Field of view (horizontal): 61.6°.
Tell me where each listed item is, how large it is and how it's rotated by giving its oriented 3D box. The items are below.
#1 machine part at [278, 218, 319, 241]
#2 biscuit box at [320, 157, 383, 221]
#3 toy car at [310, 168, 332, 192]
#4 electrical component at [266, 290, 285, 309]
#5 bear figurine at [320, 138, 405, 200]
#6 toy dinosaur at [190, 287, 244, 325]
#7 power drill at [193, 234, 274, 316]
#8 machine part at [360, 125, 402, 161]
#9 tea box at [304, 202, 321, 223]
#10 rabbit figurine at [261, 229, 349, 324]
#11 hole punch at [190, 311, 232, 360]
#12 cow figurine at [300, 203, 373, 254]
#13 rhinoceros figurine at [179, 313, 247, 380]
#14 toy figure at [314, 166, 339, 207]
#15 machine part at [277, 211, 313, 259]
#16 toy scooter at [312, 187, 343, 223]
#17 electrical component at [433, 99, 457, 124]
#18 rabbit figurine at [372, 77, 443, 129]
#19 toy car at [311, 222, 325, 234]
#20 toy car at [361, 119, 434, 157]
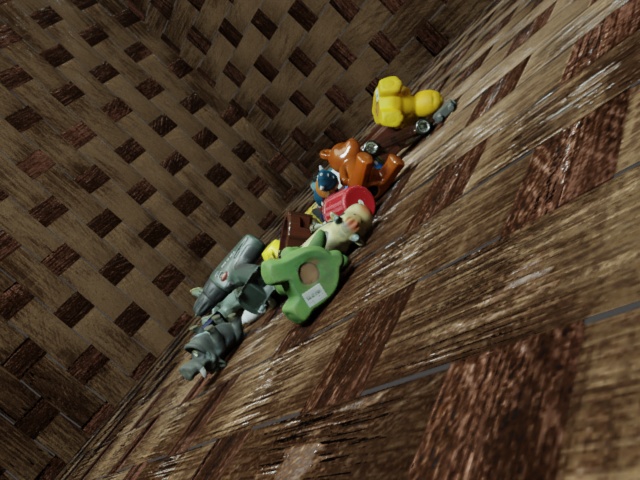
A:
[{"bbox_3d":[-0.057,-0.005,1.487,0.079,0.079,0.243,-51,7,-25],"label":"machine part"},{"bbox_3d":[0.087,-0.109,1.306,0.202,0.063,0.059,-51,10,-23],"label":"biscuit box"},{"bbox_3d":[0.045,-0.165,1.673,0.162,0.109,0.103,-41,-13,-25],"label":"toy car"},{"bbox_3d":[-0.110,0.126,1.251,0.078,0.045,0.102,-48,8,8],"label":"electrical component"},{"bbox_3d":[0.088,-0.181,1.231,0.131,0.120,0.196,-66,34,38],"label":"bear figurine"},{"bbox_3d":[-0.198,0.133,1.436,0.405,0.131,0.192,-25,-3,35],"label":"toy dinosaur"},{"bbox_3d":[-0.184,0.102,1.217,0.232,0.086,0.207,-56,27,-10],"label":"power drill"},{"bbox_3d":[0.202,-0.304,1.572,0.201,0.087,0.201,-43,9,36],"label":"machine part"},{"bbox_3d":[0.016,-0.089,1.558,0.169,0.068,0.098,-44,7,14],"label":"tea box"},{"bbox_3d":[-0.034,0.052,0.946,0.159,0.121,0.170,-43,9,-16],"label":"rabbit figurine"},{"bbox_3d":[-0.257,0.242,1.320,0.142,0.092,0.116,-53,6,-18],"label":"hole punch"},{"bbox_3d":[0.022,0.002,1.037,0.195,0.085,0.127,-42,3,16],"label":"cow figurine"},{"bbox_3d":[-0.242,0.237,1.196,0.073,0.112,0.190,-8,16,31],"label":"rhinoceros figurine"},{"bbox_3d":[0.015,-0.119,1.203,0.058,0.064,0.154,-26,-12,-9],"label":"toy figure"},{"bbox_3d":[-0.061,0.018,1.232,0.179,0.056,0.179,-171,90,-80],"label":"machine part"},{"bbox_3d":[0.048,-0.096,1.402,0.135,0.075,0.184,-47,11,1],"label":"toy scooter"},{"bbox_3d":[0.306,-0.315,1.310,0.063,0.021,0.094,-43,8,25],"label":"electrical component"},{"bbox_3d":[0.226,-0.337,1.379,0.173,0.122,0.162,-8,-7,-1],"label":"rabbit figurine"},{"bbox_3d":[-0.003,-0.004,1.282,0.073,0.056,0.202,-49,8,-9],"label":"toy car"},{"bbox_3d":[0.191,-0.249,1.339,0.202,0.053,0.089,-21,3,1],"label":"toy car"}]
